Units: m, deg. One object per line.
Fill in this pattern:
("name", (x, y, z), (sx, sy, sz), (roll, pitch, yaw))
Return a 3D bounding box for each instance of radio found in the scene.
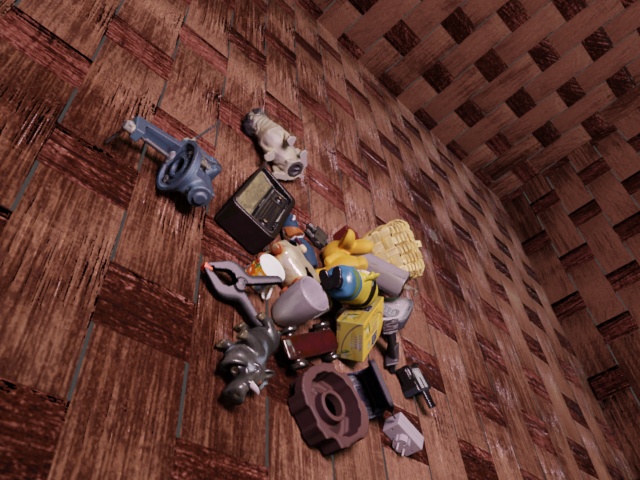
("radio", (-0.143, -0.073, 1.253), (0.131, 0.073, 0.230), (46, 28, -12))

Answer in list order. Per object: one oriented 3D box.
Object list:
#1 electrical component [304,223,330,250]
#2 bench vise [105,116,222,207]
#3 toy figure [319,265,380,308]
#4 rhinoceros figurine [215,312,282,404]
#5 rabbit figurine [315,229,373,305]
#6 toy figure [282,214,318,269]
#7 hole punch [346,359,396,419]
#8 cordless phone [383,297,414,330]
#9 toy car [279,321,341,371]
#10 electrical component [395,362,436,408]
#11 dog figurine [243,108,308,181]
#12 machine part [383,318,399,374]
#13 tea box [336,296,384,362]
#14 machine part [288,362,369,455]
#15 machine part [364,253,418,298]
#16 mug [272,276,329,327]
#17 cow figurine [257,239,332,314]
("electrical component", (-0.003, -0.004, 1.445), (0.094, 0.021, 0.063), (44, 28, -17))
("bench vise", (-0.297, -0.177, 1.090), (0.240, 0.129, 0.224), (37, 31, -41))
("toy figure", (0.064, 0.102, 1.191), (0.082, 0.089, 0.180), (16, 0, 32))
("rhinoceros figurine", (-0.127, 0.210, 0.953), (0.112, 0.073, 0.190), (58, 24, -13))
("rabbit figurine", (0.050, 0.049, 1.353), (0.122, 0.162, 0.173), (29, 15, -22))
("toy figure", (-0.055, 0.005, 1.309), (0.058, 0.064, 0.154), (-11, 65, -38))
("hole punch", (0.103, 0.330, 1.162), (0.142, 0.092, 0.115), (63, -1, 25))
("cordless phone", (0.152, 0.165, 1.436), (0.184, 0.088, 0.146), (38, 27, 5))
("toy car", (-0.024, 0.219, 1.114), (0.202, 0.053, 0.089), (5, 63, -60))
("electrical component", (0.243, 0.371, 1.352), (0.075, 0.048, 0.119), (5, 54, -55))
("dog figurine", (-0.127, -0.265, 1.501), (0.191, 0.121, 0.172), (53, -13, 40))
("machine part", (0.179, 0.260, 1.336), (0.084, 0.039, 0.138), (-61, 148, -55))
("tea box", (0.096, 0.201, 1.258), (0.169, 0.068, 0.098), (-40, 132, -63))
("machine part", (0.015, 0.326, 1.045), (0.179, 0.056, 0.179), (36, 31, -26))
("machine part", (0.152, 0.086, 1.443), (0.243, 0.079, 0.079), (25, 24, 13))
("mug", (-0.041, 0.138, 1.125), (0.109, 0.107, 0.081), (27, 37, -47))
("cow figurine", (-0.041, 0.085, 1.220), (0.195, 0.085, 0.127), (54, 33, 5))
